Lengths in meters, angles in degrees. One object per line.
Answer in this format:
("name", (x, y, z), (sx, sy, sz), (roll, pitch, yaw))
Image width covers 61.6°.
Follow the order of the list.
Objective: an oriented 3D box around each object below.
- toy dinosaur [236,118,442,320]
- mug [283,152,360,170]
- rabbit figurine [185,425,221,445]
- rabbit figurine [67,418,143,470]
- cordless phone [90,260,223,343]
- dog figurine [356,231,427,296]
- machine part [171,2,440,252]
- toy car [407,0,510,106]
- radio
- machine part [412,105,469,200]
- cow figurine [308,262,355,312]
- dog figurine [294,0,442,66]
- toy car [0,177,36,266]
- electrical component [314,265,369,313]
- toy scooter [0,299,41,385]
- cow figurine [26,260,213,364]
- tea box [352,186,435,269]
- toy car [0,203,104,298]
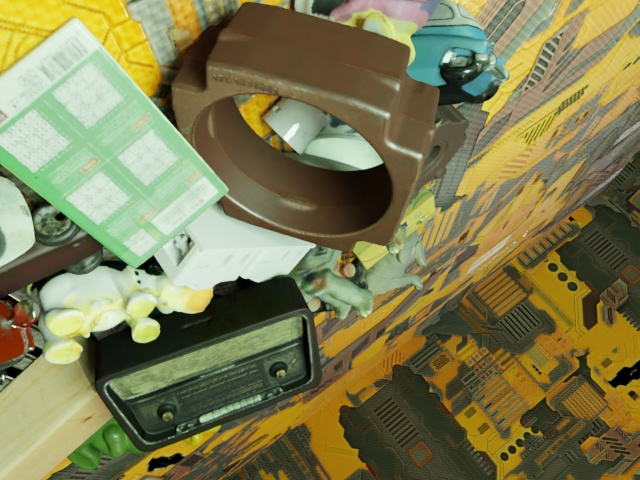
("toy dinosaur", (0.002, -0.006, 0.728), (0.404, 0.192, 0.131), (-68, -162, 5))
("mug", (-0.012, -0.062, 0.617), (0.109, 0.107, 0.080), (42, 68, -75))
("rabbit figurine", (-0.219, 0.255, 0.904), (0.173, 0.162, 0.122), (-26, 175, 15))
("rabbit figurine", (-0.334, 0.272, 0.811), (0.170, 0.121, 0.159), (7, 140, -37))
("cordless phone", (-0.197, 0.104, 0.699), (0.146, 0.089, 0.184), (-41, 163, 3))
("dog figurine", (0.103, 0.048, 1.078), (0.191, 0.121, 0.172), (-15, 118, -15))
("machine part", (-0.013, -0.085, 0.459), (0.200, 0.202, 0.087), (99, 11, -59))
("toy car", (0.111, -0.196, 0.561), (0.109, 0.162, 0.103), (5, 88, -52))
("radio", (-0.117, 0.139, 0.602), (0.230, 0.073, 0.130), (-17, 124, -10))
("machine part", (0.150, -0.133, 0.827), (0.179, 0.056, 0.179), (-33, 157, -16))
("cow figurine", (-0.048, 0.078, 0.868), (0.195, 0.085, 0.127), (-41, -162, -34))
("dog figurine", (0.096, -0.240, 0.460), (0.219, 0.108, 0.191), (-31, 157, -27))
("toy car", (-0.298, 0.010, 0.349), (0.202, 0.073, 0.056), (-26, 155, -31))
("electrical component", (0.005, 0.098, 0.991), (0.134, 0.058, 0.115), (-21, 180, -41))
("toy scooter", (-0.287, 0.097, 0.416), (0.135, 0.075, 0.183), (-25, 162, -36))
("cow figurine", (-0.200, 0.054, 0.547), (0.167, 0.098, 0.068), (-12, 134, -33))
("tea box", (0.122, -0.032, 0.966), (0.169, 0.068, 0.098), (-39, 159, 2))
("toy car", (-0.276, 0.026, 0.447), (0.202, 0.053, 0.089), (-29, 162, -16))
